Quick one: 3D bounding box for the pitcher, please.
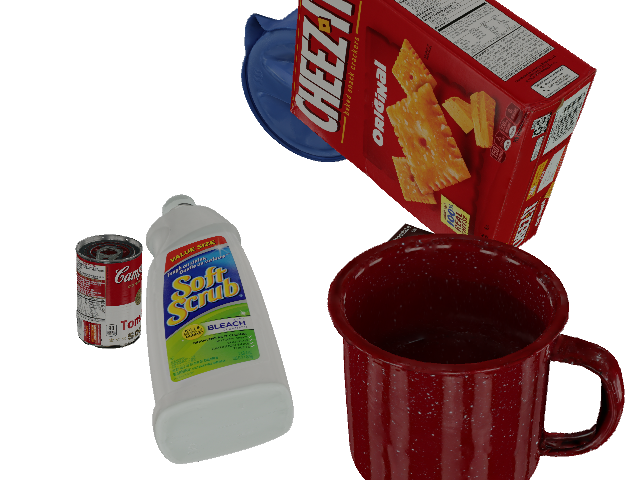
[{"bbox_3d":[0.051,-0.181,0.997,0.145,0.149,0.242,13,43,29],"label":"pitcher"}]

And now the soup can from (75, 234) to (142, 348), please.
[{"bbox_3d":[-0.221,0.054,1.115,0.068,0.102,0.068,4,22,-2],"label":"soup can"}]

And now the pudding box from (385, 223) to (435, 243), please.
[{"bbox_3d":[0.089,0.036,0.954,0.090,0.039,0.113,21,35,23],"label":"pudding box"}]

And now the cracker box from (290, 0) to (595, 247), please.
[{"bbox_3d":[0.073,-0.103,0.759,0.072,0.164,0.214,-34,61,-29],"label":"cracker box"}]

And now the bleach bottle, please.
[{"bbox_3d":[-0.097,0.051,0.830,0.102,0.068,0.251,-13,42,-9],"label":"bleach bottle"}]

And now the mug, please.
[{"bbox_3d":[0.062,0.057,0.431,0.117,0.081,0.093,7,34,17],"label":"mug"}]
